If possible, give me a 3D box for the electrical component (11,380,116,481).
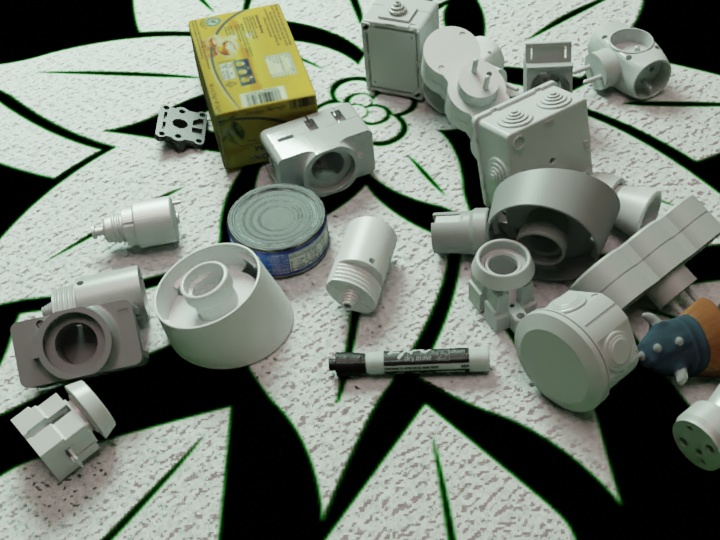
[{"bbox_3d":[-0.211,0.113,0.775,0.055,0.048,0.066,-39,54,-19],"label":"electrical component"}]

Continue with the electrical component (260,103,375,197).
[{"bbox_3d":[-0.036,-0.103,0.964,0.089,0.050,0.055,-21,47,-13],"label":"electrical component"}]

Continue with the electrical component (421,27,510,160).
[{"bbox_3d":[0.104,-0.161,0.955,0.052,0.073,0.138,-29,73,-10],"label":"electrical component"}]

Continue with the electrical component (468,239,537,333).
[{"bbox_3d":[0.111,0.010,0.834,0.048,0.055,0.066,-21,47,-15],"label":"electrical component"}]

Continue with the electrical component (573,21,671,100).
[{"bbox_3d":[0.243,-0.196,1.031,0.079,0.044,0.077,-21,47,-14],"label":"electrical component"}]

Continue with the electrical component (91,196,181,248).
[{"bbox_3d":[-0.191,-0.039,0.924,0.078,0.040,0.040,-10,45,-3],"label":"electrical component"}]

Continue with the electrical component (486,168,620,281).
[{"bbox_3d":[0.151,-0.039,0.852,0.099,0.099,0.064,12,54,17],"label":"electrical component"}]

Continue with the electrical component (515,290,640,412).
[{"bbox_3d":[0.154,0.056,0.768,0.051,0.080,0.080,-32,50,-30],"label":"electrical component"}]

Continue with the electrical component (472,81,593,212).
[{"bbox_3d":[0.148,-0.099,0.909,0.100,0.099,0.048,-27,36,-19],"label":"electrical component"}]

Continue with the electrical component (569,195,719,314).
[{"bbox_3d":[0.234,0.005,0.830,0.138,0.052,0.073,-33,75,-24],"label":"electrical component"}]

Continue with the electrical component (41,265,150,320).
[{"bbox_3d":[-0.213,0.026,0.861,0.081,0.043,0.043,-13,46,-6],"label":"electrical component"}]

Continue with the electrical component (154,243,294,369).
[{"bbox_3d":[-0.110,0.028,0.850,0.099,0.064,0.099,-13,44,13],"label":"electrical component"}]

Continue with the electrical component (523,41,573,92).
[{"bbox_3d":[0.174,-0.174,1.000,0.042,0.081,0.063,-1,23,5],"label":"electrical component"}]

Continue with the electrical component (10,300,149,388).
[{"bbox_3d":[-0.210,0.056,0.809,0.089,0.055,0.050,-12,84,-6],"label":"electrical component"}]

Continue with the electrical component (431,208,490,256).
[{"bbox_3d":[0.084,-0.031,0.889,0.046,0.040,0.040,0,45,14],"label":"electrical component"}]

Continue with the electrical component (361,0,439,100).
[{"bbox_3d":[0.042,-0.224,1.042,0.062,0.096,0.061,14,48,19],"label":"electrical component"}]

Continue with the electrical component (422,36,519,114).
[{"bbox_3d":[0.114,-0.181,1.030,0.079,0.043,0.077,29,55,30],"label":"electrical component"}]

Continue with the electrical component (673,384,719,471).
[{"bbox_3d":[0.248,0.105,0.734,0.055,0.045,0.045,-32,51,-23],"label":"electrical component"}]

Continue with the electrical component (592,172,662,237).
[{"bbox_3d":[0.216,-0.054,0.893,0.055,0.045,0.045,25,53,27],"label":"electrical component"}]

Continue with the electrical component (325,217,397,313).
[{"bbox_3d":[0.000,0.000,0.864,0.043,0.043,0.081,7,47,13],"label":"electrical component"}]
